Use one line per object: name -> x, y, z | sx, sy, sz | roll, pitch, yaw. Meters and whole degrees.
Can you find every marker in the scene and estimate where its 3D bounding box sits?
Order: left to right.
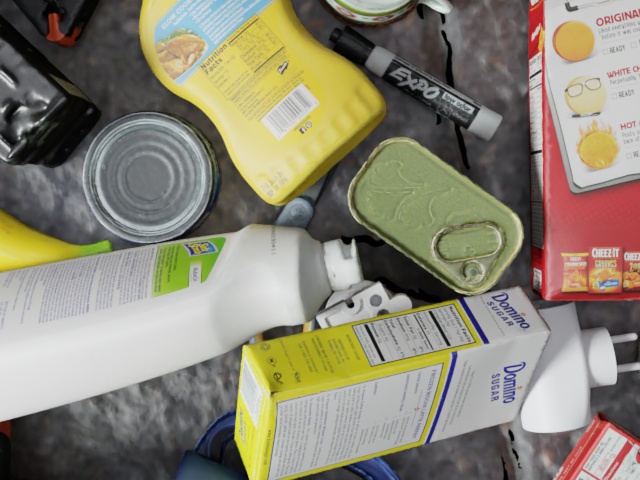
marker -> 0.059, -0.101, 0.679 | 0.121, 0.020, 0.020 | 31, 94, 0

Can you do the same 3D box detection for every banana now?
banana -> -0.227, -0.036, 0.689 | 0.198, 0.037, 0.069 | 44, 72, -3

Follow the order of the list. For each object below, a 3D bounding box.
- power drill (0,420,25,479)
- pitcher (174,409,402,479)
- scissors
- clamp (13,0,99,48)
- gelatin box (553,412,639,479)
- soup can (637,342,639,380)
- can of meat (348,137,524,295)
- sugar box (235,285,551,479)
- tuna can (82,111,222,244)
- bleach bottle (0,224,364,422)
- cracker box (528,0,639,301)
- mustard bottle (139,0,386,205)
power drill -> -0.187, 0.200, 0.634 | 0.057, 0.188, 0.184 | 1, 93, -40
pitcher -> 0.008, 0.217, 0.653 | 0.243, 0.145, 0.149 | 18, 113, -2
scissors -> -0.005, 0.001, 0.690 | 0.096, 0.016, 0.202 | 45, 94, -1
clamp -> -0.163, -0.230, 0.671 | 0.164, 0.036, 0.210 | -12, 91, 7
gelatin box -> 0.197, 0.165, 0.683 | 0.089, 0.030, 0.073 | 32, 95, 0
soup can -> 0.256, 0.084, 0.657 | 0.102, 0.068, 0.068 | -8, 93, 2
can of meat -> 0.068, -0.016, 0.651 | 0.102, 0.084, 0.057 | 35, 94, 0
sugar box -> 0.041, 0.085, 0.629 | 0.176, 0.093, 0.048 | -12, 49, -21
tuna can -> -0.107, -0.040, 0.682 | 0.086, 0.033, 0.086 | 0, 94, 2
bleach bottle -> -0.098, 0.044, 0.639 | 0.251, 0.102, 0.068 | -12, 125, 4
cracker box -> 0.212, -0.071, 0.649 | 0.164, 0.072, 0.214 | -1, 92, 2
mustard bottle -> -0.054, -0.120, 0.658 | 0.096, 0.058, 0.191 | -42, 85, 5
